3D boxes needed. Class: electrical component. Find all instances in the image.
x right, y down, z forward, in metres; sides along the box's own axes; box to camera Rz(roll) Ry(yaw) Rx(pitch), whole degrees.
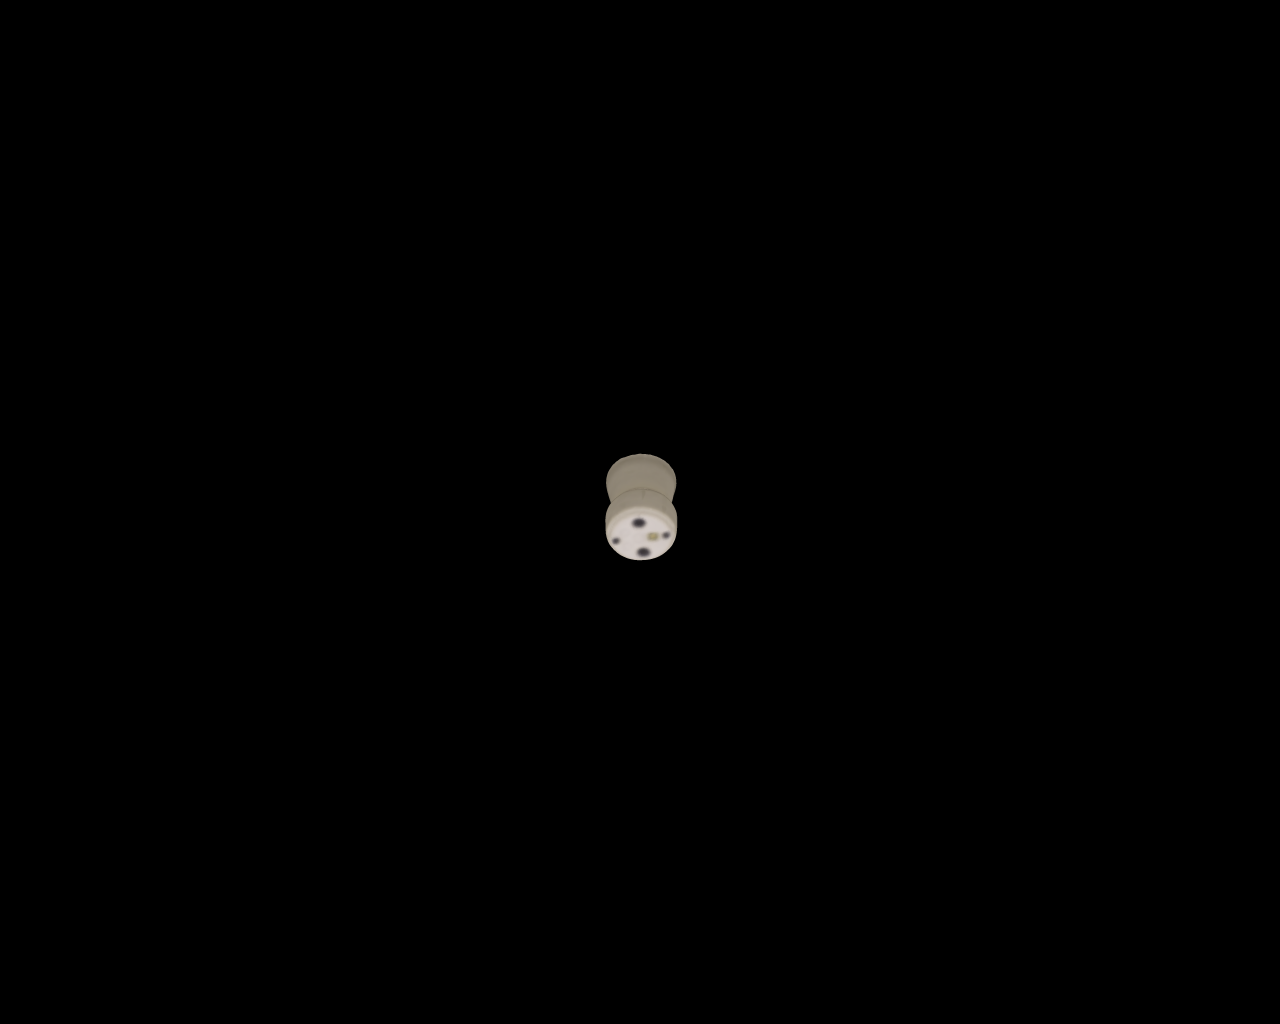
[{"bbox_3d":[0.001,-0.003,0.650,0.045,0.044,0.055,0,40,0],"label":"electrical component"}]
